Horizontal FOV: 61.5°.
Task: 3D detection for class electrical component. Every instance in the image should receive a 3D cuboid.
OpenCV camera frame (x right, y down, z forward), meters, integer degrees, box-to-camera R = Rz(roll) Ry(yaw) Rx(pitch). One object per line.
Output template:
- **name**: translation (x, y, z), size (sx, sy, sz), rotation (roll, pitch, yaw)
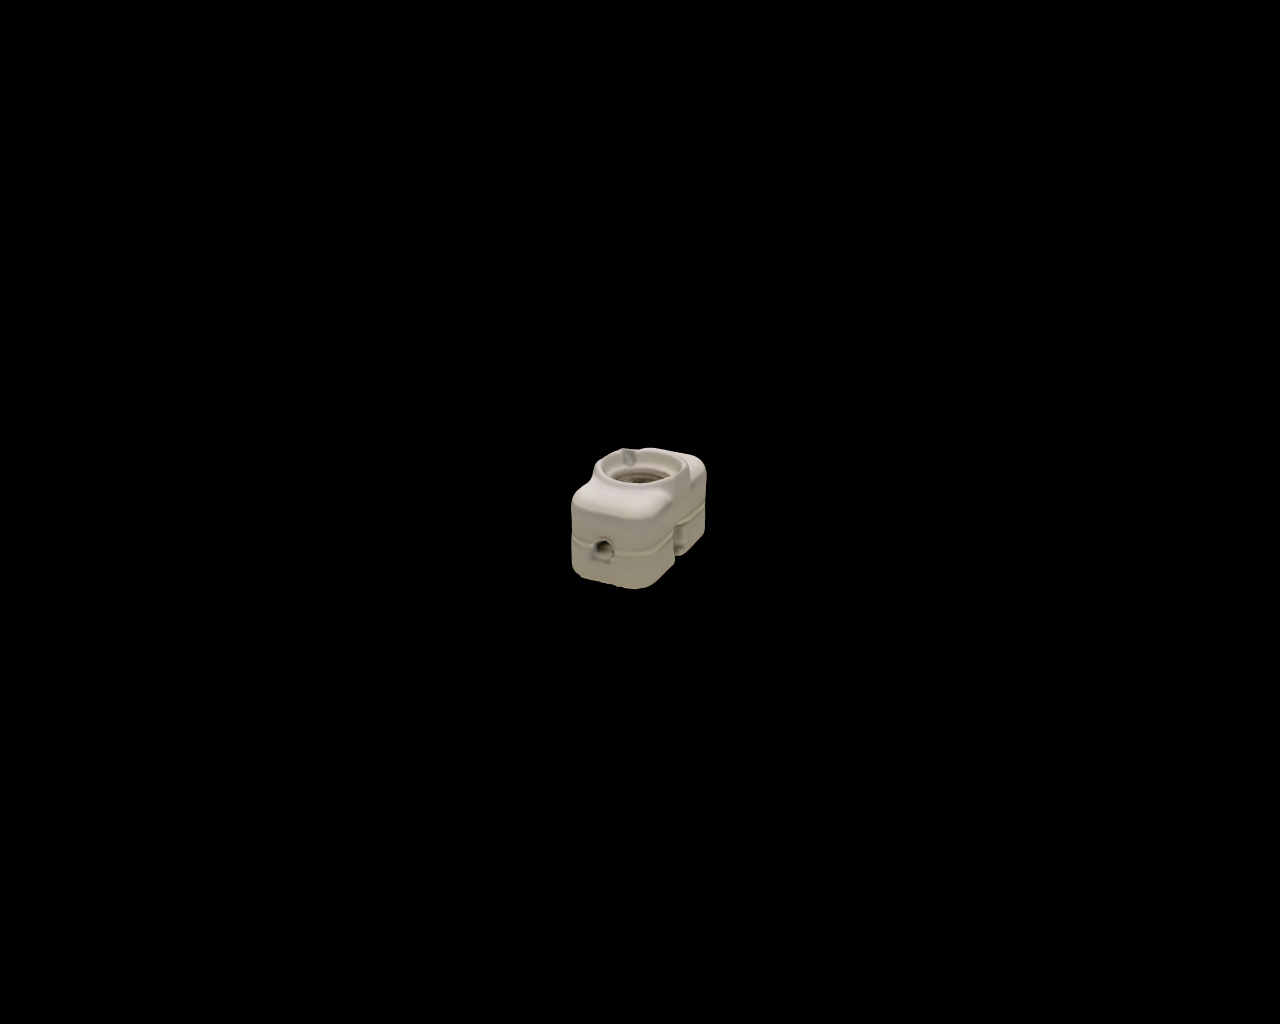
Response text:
- **electrical component**: translation (0.001, -0.003, 0.650), size (0.054, 0.059, 0.095), rotation (12, 27, 25)
